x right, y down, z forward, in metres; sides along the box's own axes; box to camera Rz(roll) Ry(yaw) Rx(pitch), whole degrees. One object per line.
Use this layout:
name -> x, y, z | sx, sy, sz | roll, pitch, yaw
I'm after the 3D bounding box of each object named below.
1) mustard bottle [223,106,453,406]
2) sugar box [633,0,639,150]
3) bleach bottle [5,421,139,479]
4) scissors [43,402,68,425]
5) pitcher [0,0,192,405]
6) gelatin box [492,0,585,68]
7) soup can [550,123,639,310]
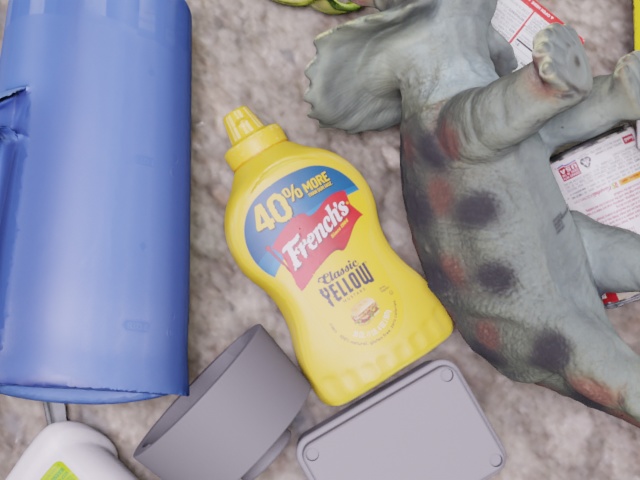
mustard bottle -> -0.004, 0.001, 0.669 | 0.096, 0.058, 0.191 | -31, 87, -9
sugar box -> 0.243, -0.141, 0.657 | 0.048, 0.094, 0.176 | 18, 68, -42
bleach bottle -> -0.086, 0.204, 0.578 | 0.251, 0.068, 0.102 | 30, 83, 37
scissors -> -0.161, 0.039, 0.680 | 0.096, 0.016, 0.202 | -25, 87, -4
pitcher -> -0.141, -0.029, 0.610 | 0.145, 0.149, 0.243 | 3, 80, -8
gelatin box -> 0.116, -0.117, 0.699 | 0.073, 0.030, 0.089 | 39, 85, -1
soup can -> 0.186, -0.014, 0.675 | 0.068, 0.068, 0.102 | -23, 86, -5
